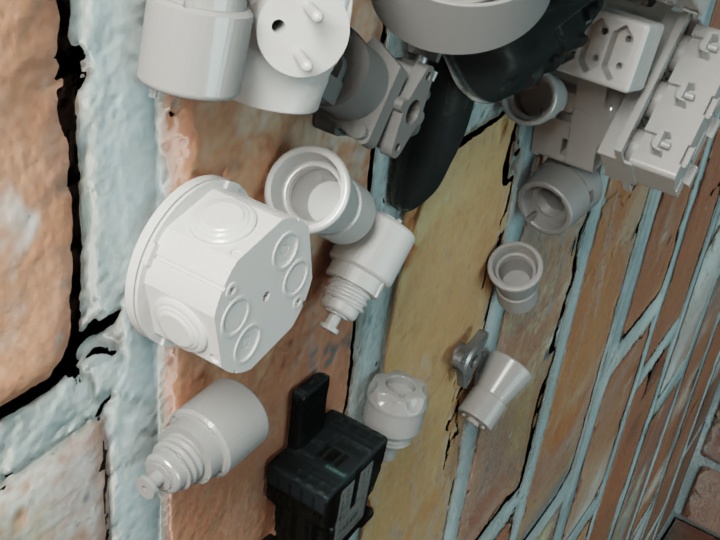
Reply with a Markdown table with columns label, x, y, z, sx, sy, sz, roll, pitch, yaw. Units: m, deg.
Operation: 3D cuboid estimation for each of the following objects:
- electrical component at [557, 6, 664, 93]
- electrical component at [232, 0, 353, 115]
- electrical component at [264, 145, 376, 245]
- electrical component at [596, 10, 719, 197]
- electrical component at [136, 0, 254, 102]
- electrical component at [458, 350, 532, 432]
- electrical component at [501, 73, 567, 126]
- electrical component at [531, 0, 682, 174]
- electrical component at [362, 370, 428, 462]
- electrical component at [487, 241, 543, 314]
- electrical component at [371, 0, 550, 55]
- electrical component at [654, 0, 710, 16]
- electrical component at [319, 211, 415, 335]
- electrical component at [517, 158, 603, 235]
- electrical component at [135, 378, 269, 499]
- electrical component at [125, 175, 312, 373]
| label | x | y | z | sx | sy | sz | roll | pitch | yaw |
| --- | --- | --- | --- | --- | --- | --- | --- | --- | --- |
| electrical component | 0.168 | -0.161 | 0.754 | 0.076 | 0.083 | 0.047 | -21 | 131 | -57 |
| electrical component | -0.026 | -0.101 | 0.434 | 0.044 | 0.079 | 0.077 | 6 | 113 | -18 |
| electrical component | -0.017 | -0.035 | 0.550 | 0.044 | 0.044 | 0.065 | -66 | 161 | 0 |
| electrical component | 0.231 | -0.120 | 0.789 | 0.121 | 0.063 | 0.079 | -62 | 156 | -7 |
| electrical component | -0.060 | -0.099 | 0.403 | 0.040 | 0.040 | 0.078 | -24 | 132 | -56 |
| electrical component | 0.117 | 0.109 | 0.951 | 0.065 | 0.044 | 0.044 | -54 | 153 | -15 |
| electrical component | 0.124 | -0.122 | 0.757 | 0.046 | 0.040 | 0.040 | -18 | 128 | -65 |
| electrical component | 0.202 | -0.155 | 0.855 | 0.150 | 0.062 | 0.089 | -45 | 149 | -38 |
| electrical component | 0.022 | 0.105 | 0.752 | 0.043 | 0.043 | 0.062 | -31 | 140 | -52 |
| electrical component | 0.129 | 0.010 | 0.884 | 0.044 | 0.044 | 0.065 | -58 | 159 | -16 |
| electrical component | 0.046 | -0.153 | 0.504 | 0.099 | 0.099 | 0.064 | -56 | 160 | -21 |
| electrical component | 0.176 | -0.217 | 0.692 | 0.109 | 0.109 | 0.056 | 5 | 111 | -65 |
| electrical component | 0.000 | 0.000 | 0.614 | 0.078 | 0.040 | 0.040 | -62 | 155 | -9 |
| electrical component | 0.160 | -0.061 | 0.867 | 0.047 | 0.055 | 0.055 | -42 | 146 | -36 |
| electrical component | -0.079 | 0.086 | 0.532 | 0.078 | 0.040 | 0.040 | -38 | 143 | -46 |
| electrical component | -0.061 | 0.002 | 0.479 | 0.080 | 0.051 | 0.080 | -45 | 149 | -38 |
